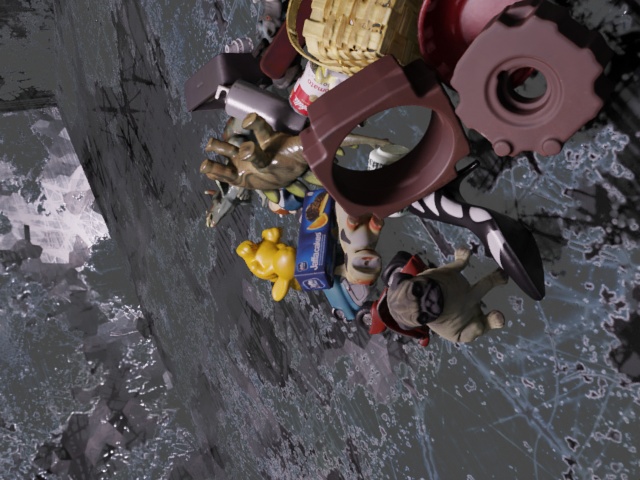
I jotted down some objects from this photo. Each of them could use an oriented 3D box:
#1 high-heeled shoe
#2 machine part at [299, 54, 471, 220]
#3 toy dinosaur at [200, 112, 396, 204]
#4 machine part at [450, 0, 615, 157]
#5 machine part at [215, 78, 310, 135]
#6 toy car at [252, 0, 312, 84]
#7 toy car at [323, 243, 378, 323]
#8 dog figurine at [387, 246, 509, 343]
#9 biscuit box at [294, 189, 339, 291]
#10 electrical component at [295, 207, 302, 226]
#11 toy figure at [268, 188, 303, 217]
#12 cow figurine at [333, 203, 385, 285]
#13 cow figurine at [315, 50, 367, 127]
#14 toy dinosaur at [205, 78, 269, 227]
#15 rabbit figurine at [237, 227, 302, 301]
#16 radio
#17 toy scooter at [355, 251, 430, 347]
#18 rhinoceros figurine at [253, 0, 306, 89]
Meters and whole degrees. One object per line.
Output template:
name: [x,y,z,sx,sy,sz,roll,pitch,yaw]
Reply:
high-heeled shoe: [0.213,-0.001,0.774,0.145,0.086,0.249,-43,53,40]
machine part: [0.089,-0.136,0.743,0.200,0.201,0.087,45,-161,-46]
toy dinosaur: [-0.077,-0.156,1.041,0.472,0.198,0.105,-6,66,47]
machine part: [0.242,-0.181,0.628,0.180,0.056,0.179,22,137,22]
machine part: [-0.100,-0.256,1.079,0.243,0.079,0.079,26,133,8]
toy car: [-0.036,-0.375,0.947,0.089,0.053,0.202,33,111,-10]
toy car: [0.058,0.076,1.047,0.103,0.109,0.161,-22,94,36]
dog figurine: [0.171,0.110,0.804,0.121,0.190,0.172,24,125,50]
biscuit box: [-0.002,-0.003,1.005,0.059,0.063,0.203,62,-153,-49]
electrical component: [-0.016,-0.040,1.152,0.075,0.048,0.119,59,143,22]
toy figure: [-0.078,-0.090,1.218,0.154,0.058,0.064,-15,53,59]
cow figurine: [0.067,-0.004,0.962,0.127,0.085,0.195,103,164,-49]
cow figurine: [0.044,-0.278,0.918,0.068,0.098,0.167,-145,55,-74]
toy dinosaur: [-0.186,-0.211,1.276,0.192,0.131,0.404,42,130,39]
rabbit figurine: [-0.100,0.058,1.257,0.173,0.122,0.162,-1,108,56]
radio: [-0.211,-0.354,1.221,0.230,0.131,0.073,-3,98,57]
toy scooter: [0.153,0.114,0.937,0.135,0.075,0.183,35,121,12]
rhinoceros figurine: [-0.074,-0.386,1.022,0.073,0.112,0.190,32,138,49]
